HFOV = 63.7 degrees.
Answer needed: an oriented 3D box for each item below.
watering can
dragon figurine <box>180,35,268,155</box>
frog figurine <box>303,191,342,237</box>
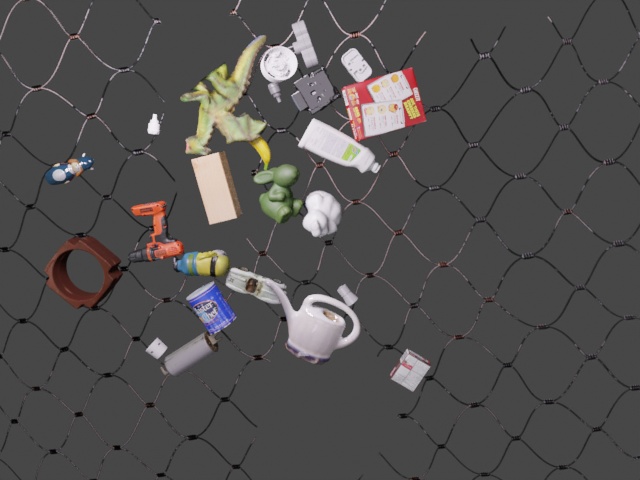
[{"bbox_3d":[-0.046,0.267,1.650,0.347,0.105,0.222,22,101,-5],"label":"watering can"},{"bbox_3d":[-0.259,-0.408,1.557,0.411,0.123,0.241,-38,103,-2],"label":"dragon figurine"},{"bbox_3d":[0.005,-0.079,1.566,0.122,0.161,0.136,-20,99,7],"label":"frog figurine"}]
